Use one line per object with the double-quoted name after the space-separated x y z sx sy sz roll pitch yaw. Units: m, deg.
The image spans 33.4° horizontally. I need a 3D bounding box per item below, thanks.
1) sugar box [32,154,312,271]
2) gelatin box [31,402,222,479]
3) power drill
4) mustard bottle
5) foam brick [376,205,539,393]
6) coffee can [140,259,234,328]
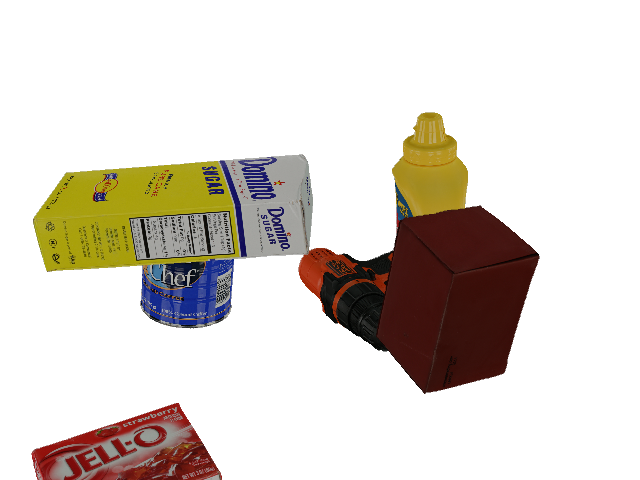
-0.095 -0.021 0.724 0.176 0.048 0.093 -7 24 4 "sugar box"
-0.106 0.130 0.586 0.089 0.030 0.073 -15 29 -20 "gelatin box"
0.092 0.043 1.076 0.187 0.057 0.185 -11 28 -22 "power drill"
0.086 -0.008 0.844 0.058 0.192 0.096 -4 26 -3 "mustard bottle"
0.067 0.029 0.542 0.052 0.078 0.051 -9 38 -27 "foam brick"
-0.144 0.010 1.171 0.103 0.140 0.103 5 26 -3 "coffee can"
